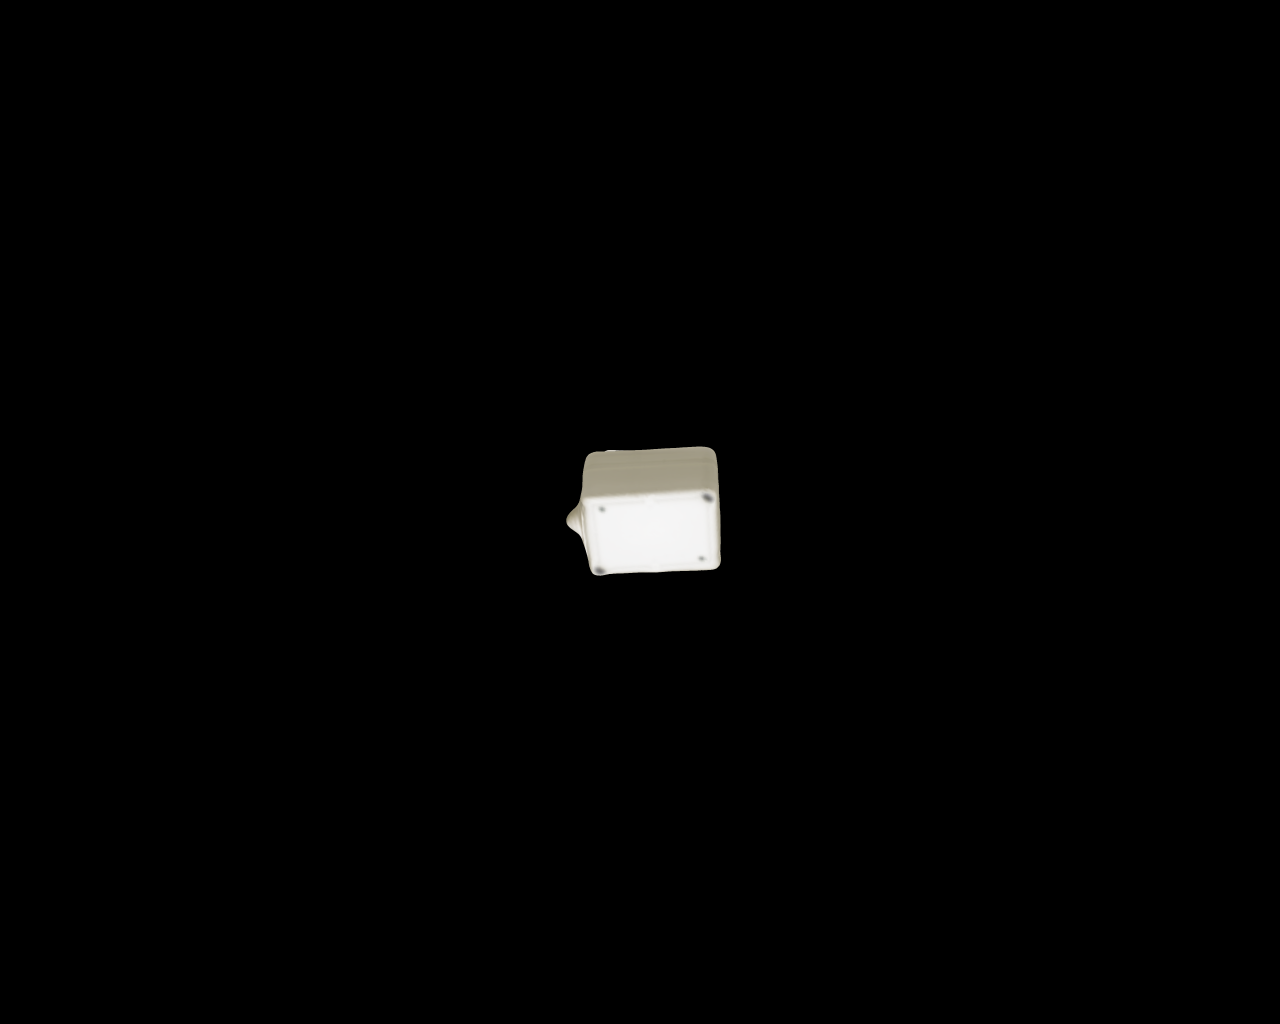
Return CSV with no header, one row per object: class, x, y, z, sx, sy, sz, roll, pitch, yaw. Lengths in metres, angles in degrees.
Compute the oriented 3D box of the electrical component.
electrical component,0.001,-0.003,0.650,0.096,0.061,0.061,-3,35,2
